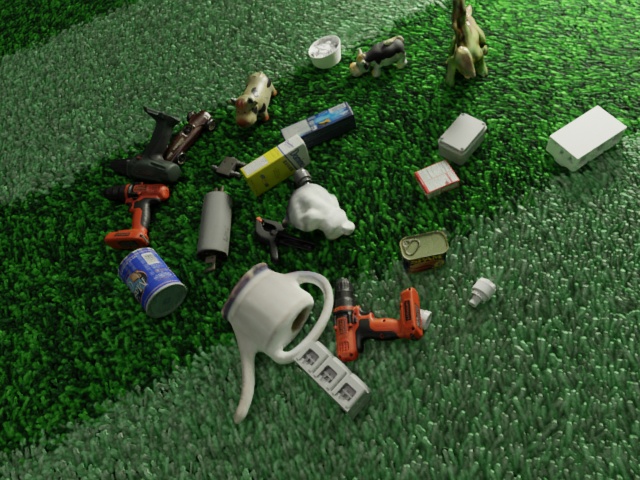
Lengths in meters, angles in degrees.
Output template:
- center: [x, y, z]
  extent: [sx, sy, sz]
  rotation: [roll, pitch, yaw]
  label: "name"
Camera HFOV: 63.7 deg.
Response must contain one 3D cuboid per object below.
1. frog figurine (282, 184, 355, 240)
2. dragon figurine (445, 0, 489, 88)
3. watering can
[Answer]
- center: [0.004, -0.062, 1.227]
  extent: [0.160, 0.120, 0.139]
  rotation: [22, 29, 29]
  label: "frog figurine"
- center: [0.392, -0.573, 1.386]
  extent: [0.122, 0.238, 0.419]
  rotation: [-2, 62, 16]
  label: "dragon figurine"
- center: [-0.126, 0.193, 1.111]
  extent: [0.226, 0.102, 0.352]
  rotation: [31, 70, 26]
  label: "watering can"
